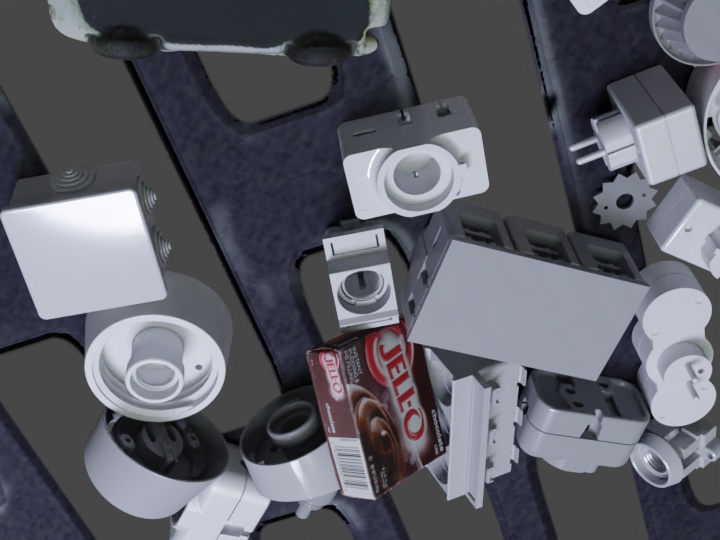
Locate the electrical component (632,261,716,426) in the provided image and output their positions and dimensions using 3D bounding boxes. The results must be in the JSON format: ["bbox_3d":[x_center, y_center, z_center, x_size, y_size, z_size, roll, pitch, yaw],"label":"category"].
[{"bbox_3d":[0.243,0.068,0.818,0.052,0.073,0.138,-14,125,3],"label":"electrical component"}]

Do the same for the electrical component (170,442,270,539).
[{"bbox_3d":[-0.116,0.187,0.869,0.059,0.053,0.095,20,120,-19],"label":"electrical component"}]

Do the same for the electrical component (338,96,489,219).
[{"bbox_3d":[0.035,-0.072,0.709,0.089,0.055,0.050,-13,125,2],"label":"electrical component"}]

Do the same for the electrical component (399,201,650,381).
[{"bbox_3d":[0.114,0.014,0.773,0.150,0.061,0.089,13,122,-15],"label":"electrical component"}]

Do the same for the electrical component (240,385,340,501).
[{"bbox_3d":[-0.040,0.135,0.819,0.099,0.099,0.064,-21,118,8],"label":"electrical component"}]

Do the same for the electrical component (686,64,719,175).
[{"bbox_3d":[0.266,-0.108,0.706,0.099,0.064,0.099,-3,125,-5],"label":"electrical component"}]

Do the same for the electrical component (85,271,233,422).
[{"bbox_3d":[-0.146,0.061,0.776,0.108,0.060,0.108,-3,125,-4],"label":"electrical component"}]

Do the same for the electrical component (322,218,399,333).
[{"bbox_3d":[0.000,0.000,0.749,0.042,0.063,0.081,-10,124,0],"label":"electrical component"}]

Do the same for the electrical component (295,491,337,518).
[{"bbox_3d":[-0.037,0.181,0.886,0.035,0.035,0.061,16,123,-17],"label":"electrical component"}]

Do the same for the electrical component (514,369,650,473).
[{"bbox_3d":[0.173,0.121,0.857,0.095,0.053,0.059,10,123,-13],"label":"electrical component"}]

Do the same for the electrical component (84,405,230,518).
[{"bbox_3d":[-0.153,0.134,0.803,0.099,0.099,0.064,27,123,-23],"label":"electrical component"}]

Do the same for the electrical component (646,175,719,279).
[{"bbox_3d":[0.259,-0.017,0.760,0.083,0.075,0.047,20,119,-19],"label":"electrical component"}]

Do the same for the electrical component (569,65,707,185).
[{"bbox_3d":[0.177,-0.089,0.707,0.077,0.065,0.047,-21,124,7],"label":"electrical component"}]

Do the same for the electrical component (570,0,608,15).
[{"bbox_3d":[0.161,-0.230,0.612,0.150,0.061,0.089,-35,121,17],"label":"electrical component"}]

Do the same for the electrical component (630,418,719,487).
[{"bbox_3d":[0.253,0.144,0.875,0.055,0.066,0.048,-31,129,-27],"label":"electrical component"}]

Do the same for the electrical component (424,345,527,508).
[{"bbox_3d":[0.086,0.110,0.830,0.063,0.078,0.121,-16,127,-20],"label":"electrical component"}]

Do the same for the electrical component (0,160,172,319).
[{"bbox_3d":[-0.181,-0.022,0.722,0.100,0.048,0.099,-10,125,0],"label":"electrical component"}]
